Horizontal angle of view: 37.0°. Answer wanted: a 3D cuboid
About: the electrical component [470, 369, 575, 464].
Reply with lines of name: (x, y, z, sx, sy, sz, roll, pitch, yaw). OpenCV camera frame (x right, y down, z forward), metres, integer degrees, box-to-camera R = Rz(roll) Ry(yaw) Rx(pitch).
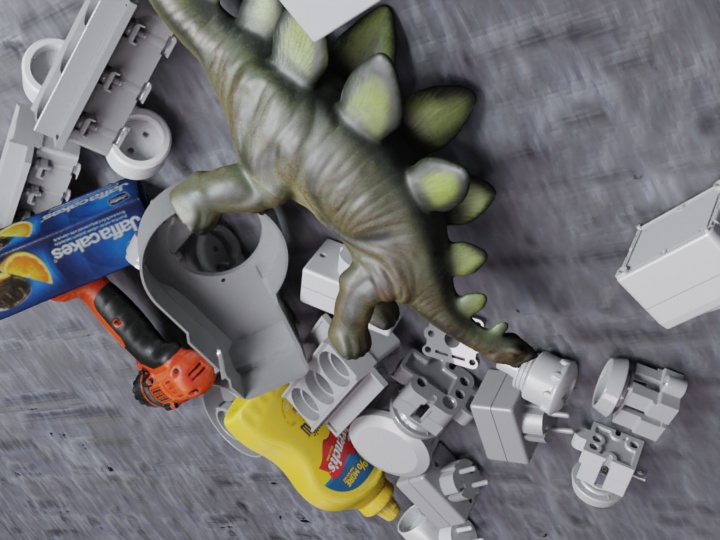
electrical component: (0.142, 0.125, 0.905, 0.077, 0.047, 0.065, 2, 129, 31)

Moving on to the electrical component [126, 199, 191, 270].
electrical component: (-0.169, -0.026, 0.916, 0.045, 0.045, 0.055, 30, 100, 5)

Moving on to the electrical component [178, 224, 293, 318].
electrical component: (-0.126, 0.024, 0.979, 0.074, 0.052, 0.138, -13, 121, 40)

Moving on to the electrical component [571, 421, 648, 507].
electrical component: (0.206, 0.166, 0.905, 0.066, 0.048, 0.055, 21, 130, 14)

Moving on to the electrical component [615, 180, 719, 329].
electrical component: (0.222, -0.005, 0.720, 0.061, 0.061, 0.096, 44, 138, -10)

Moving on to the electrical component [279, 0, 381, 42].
electrical component: (0.011, -0.202, 0.637, 0.109, 0.108, 0.056, -22, 117, 44)

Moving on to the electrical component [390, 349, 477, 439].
electrical component: (0.060, 0.112, 0.939, 0.078, 0.058, 0.057, 35, 137, 2)

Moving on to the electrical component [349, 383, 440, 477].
electrical component: (0.035, 0.148, 0.994, 0.080, 0.051, 0.080, 18, 136, 18)

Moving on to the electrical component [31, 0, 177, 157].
electrical component: (-0.191, -0.152, 0.810, 0.063, 0.078, 0.121, 23, 109, -30)

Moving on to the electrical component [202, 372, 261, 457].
electrical component: (-0.109, 0.138, 1.086, 0.099, 0.064, 0.099, 29, 139, 28)

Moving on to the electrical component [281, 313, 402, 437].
electrical component: (-0.016, 0.088, 0.946, 0.078, 0.063, 0.121, 48, 146, 8)

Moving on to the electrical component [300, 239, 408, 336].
electrical component: (0.000, 0.000, 0.880, 0.083, 0.047, 0.075, 21, 134, 15)

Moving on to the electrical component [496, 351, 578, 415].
electrical component: (0.142, 0.085, 0.872, 0.062, 0.048, 0.048, 25, 138, 21)

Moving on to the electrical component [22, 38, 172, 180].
electrical component: (-0.222, -0.129, 0.901, 0.138, 0.052, 0.074, 40, 162, -6)

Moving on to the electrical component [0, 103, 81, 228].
electrical component: (-0.291, -0.088, 0.968, 0.063, 0.078, 0.121, 14, 144, -21)

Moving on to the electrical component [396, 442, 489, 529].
electrical component: (0.088, 0.199, 1.010, 0.065, 0.047, 0.077, 48, 137, -15)

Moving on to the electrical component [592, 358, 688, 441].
electrical component: (0.214, 0.097, 0.835, 0.055, 0.048, 0.066, 21, 138, 4)

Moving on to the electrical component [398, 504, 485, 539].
electrical component: (0.090, 0.270, 1.078, 0.077, 0.043, 0.079, 48, 137, -15)
